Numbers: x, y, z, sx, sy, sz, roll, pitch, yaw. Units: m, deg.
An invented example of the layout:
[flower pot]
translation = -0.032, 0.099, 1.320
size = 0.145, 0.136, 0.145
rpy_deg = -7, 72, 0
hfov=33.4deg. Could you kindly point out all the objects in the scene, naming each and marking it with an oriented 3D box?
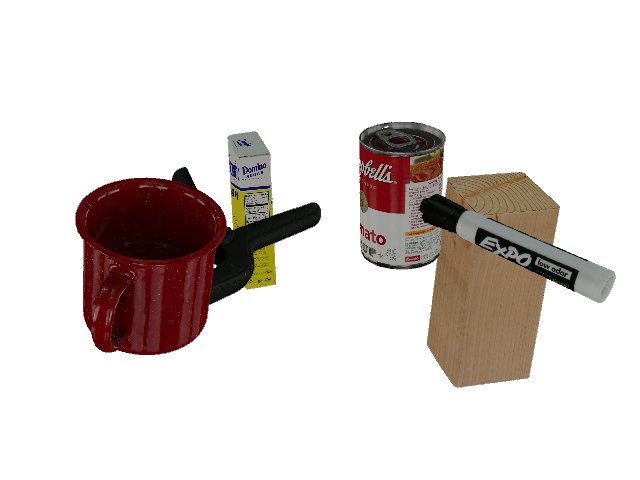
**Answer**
[wood block]
translation = 0.177, 0.042, 1.126
size = 0.090, 0.206, 0.090
rpy_deg = -5, 29, -15
[marker]
translation = 0.108, 0.002, 0.604
size = 0.121, 0.020, 0.020
rpy_deg = 27, 14, 30
[soup can]
translation = 0.065, -0.036, 0.859
size = 0.068, 0.102, 0.068
rpy_deg = -1, 27, 0
[clamp]
translation = -0.111, -0.002, 1.066
size = 0.165, 0.036, 0.209
rpy_deg = 19, 39, 15
[mug]
translation = -0.113, 0.025, 0.672
size = 0.093, 0.081, 0.117
rpy_deg = 15, 36, 7
[sugar box]
translation = -0.086, -0.038, 1.330
size = 0.048, 0.176, 0.093
rpy_deg = -9, 24, -11
